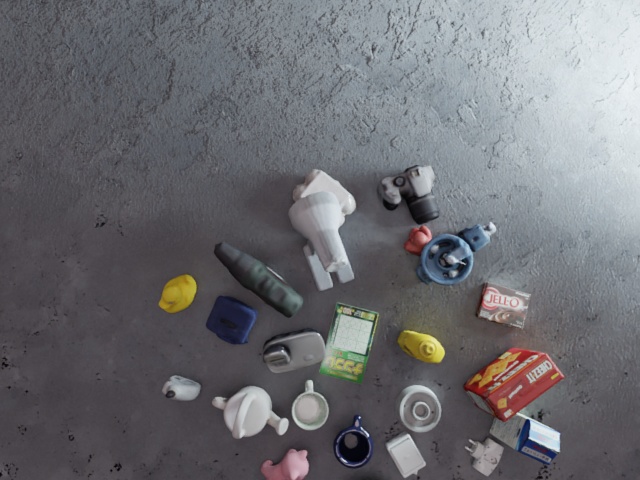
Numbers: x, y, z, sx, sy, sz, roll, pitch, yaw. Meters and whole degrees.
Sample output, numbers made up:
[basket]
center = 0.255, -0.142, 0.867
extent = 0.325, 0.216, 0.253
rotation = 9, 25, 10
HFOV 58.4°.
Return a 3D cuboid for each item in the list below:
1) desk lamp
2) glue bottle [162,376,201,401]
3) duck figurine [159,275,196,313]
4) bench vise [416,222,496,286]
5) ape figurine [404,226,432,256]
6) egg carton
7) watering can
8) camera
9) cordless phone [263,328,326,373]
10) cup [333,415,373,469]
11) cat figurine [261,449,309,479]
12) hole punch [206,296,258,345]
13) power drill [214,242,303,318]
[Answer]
[desk lamp]
center = 0.012, 0.005, 1.344
extent = 0.118, 0.213, 0.203
rotation = -21, 83, -3
[glue bottle]
center = -0.327, 0.346, 1.315
extent = 0.078, 0.173, 0.037
rotation = 20, 83, 3
[duck figurine]
center = -0.350, 0.129, 1.388
extent = 0.077, 0.086, 0.104
rotation = 40, 84, 5
[bench vise]
center = 0.321, 0.016, 1.342
extent = 0.121, 0.220, 0.207
rotation = 36, 84, 5
[ape figurine]
center = 0.244, 0.002, 1.407
extent = 0.078, 0.092, 0.076
rotation = -27, 83, -4
[egg carton]
center = 0.012, -0.103, 1.431
extent = 0.150, 0.069, 0.107
rotation = 38, 84, 5
[watering can]
center = -0.159, 0.393, 1.299
extent = 0.173, 0.194, 0.101
rotation = -4, 82, -1
[camera]
center = 0.231, -0.106, 1.417
extent = 0.143, 0.101, 0.137
rotation = -21, 83, -3
[cordless phone]
center = -0.061, 0.258, 1.323
extent = 0.147, 0.185, 0.094
rotation = -17, 82, -2
[cup]
center = 0.077, 0.464, 1.342
extent = 0.091, 0.095, 0.118
rotation = 8, 82, 1
[cat figurine]
center = -0.077, 0.533, 1.319
extent = 0.128, 0.118, 0.067
rotation = -28, 83, -4
[hole punch]
center = -0.212, 0.195, 1.378
extent = 0.108, 0.091, 0.101
rotation = 26, 83, 3
[power drill]
center = -0.140, 0.094, 1.333
extent = 0.229, 0.208, 0.076
rotation = 37, 84, 4
